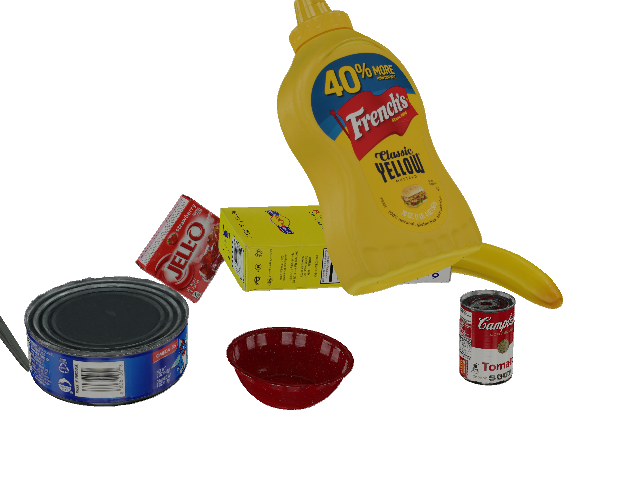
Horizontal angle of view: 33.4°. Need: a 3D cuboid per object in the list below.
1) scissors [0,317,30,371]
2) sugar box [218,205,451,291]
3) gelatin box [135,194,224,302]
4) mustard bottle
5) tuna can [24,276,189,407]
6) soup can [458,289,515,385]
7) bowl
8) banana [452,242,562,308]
[{"bbox_3d":[-0.345,0.034,1.075,0.016,0.201,0.096,-26,27,22],"label":"scissors"},{"bbox_3d":[0.012,0.003,0.878,0.176,0.048,0.093,-5,23,-17],"label":"sugar box"},{"bbox_3d":[-0.136,0.009,1.108,0.073,0.089,0.030,36,-5,-31],"label":"gelatin box"},{"bbox_3d":[0.025,-0.067,0.666,0.096,0.191,0.058,-16,-12,-30],"label":"mustard bottle"},{"bbox_3d":[-0.113,0.053,0.570,0.086,0.034,0.086,2,24,-1],"label":"tuna can"},{"bbox_3d":[0.207,0.121,1.331,0.068,0.102,0.068,-1,18,0],"label":"soup can"},{"bbox_3d":[-0.040,0.169,1.356,0.162,0.055,0.162,4,21,-2],"label":"bowl"},{"bbox_3d":[0.159,0.030,1.103,0.198,0.069,0.037,10,-40,25],"label":"banana"}]
